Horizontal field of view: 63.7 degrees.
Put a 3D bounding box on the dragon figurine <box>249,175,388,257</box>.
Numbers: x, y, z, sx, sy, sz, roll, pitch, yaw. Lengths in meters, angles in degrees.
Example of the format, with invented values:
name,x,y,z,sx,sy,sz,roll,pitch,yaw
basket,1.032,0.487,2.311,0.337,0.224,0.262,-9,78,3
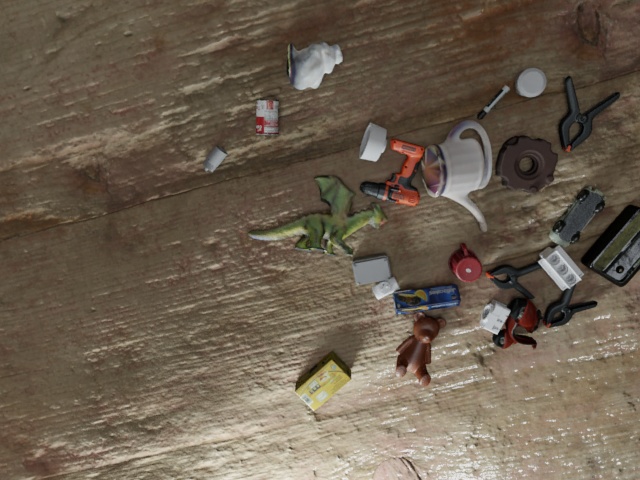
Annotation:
name,x,y,z,sx,sy,sz,roll,pitch,yaw
dragon figurine,0.005,-0.079,1.572,0.410,0.121,0.244,12,85,-2

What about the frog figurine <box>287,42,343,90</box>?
name,x,y,z,sx,sy,sz,roll,pitch,yaw
frog figurine,-0.013,-0.495,1.468,0.159,0.126,0.134,-2,135,-6

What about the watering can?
name,x,y,z,sx,sy,sz,roll,pitch,yaw
watering can,0.410,-0.172,1.508,0.225,0.105,0.343,-11,106,-18
